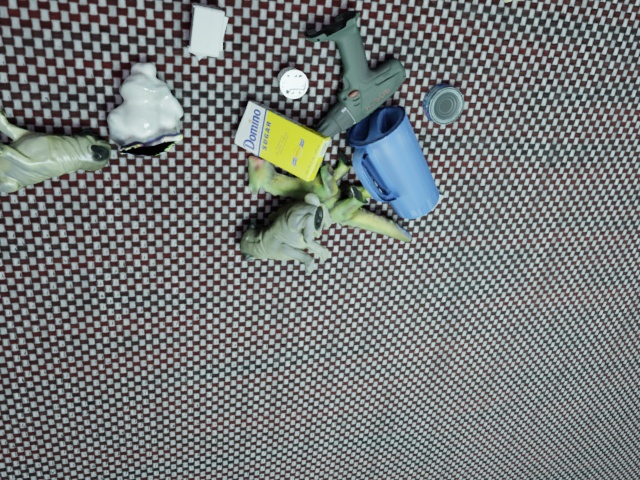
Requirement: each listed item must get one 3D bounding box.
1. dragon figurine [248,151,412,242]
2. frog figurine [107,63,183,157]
[{"bbox_3d":[0.004,-0.058,1.152,0.240,0.125,0.405,-34,120,23],"label":"dragon figurine"},{"bbox_3d":[-0.328,-0.240,0.957,0.137,0.122,0.160,-17,84,2],"label":"frog figurine"}]
